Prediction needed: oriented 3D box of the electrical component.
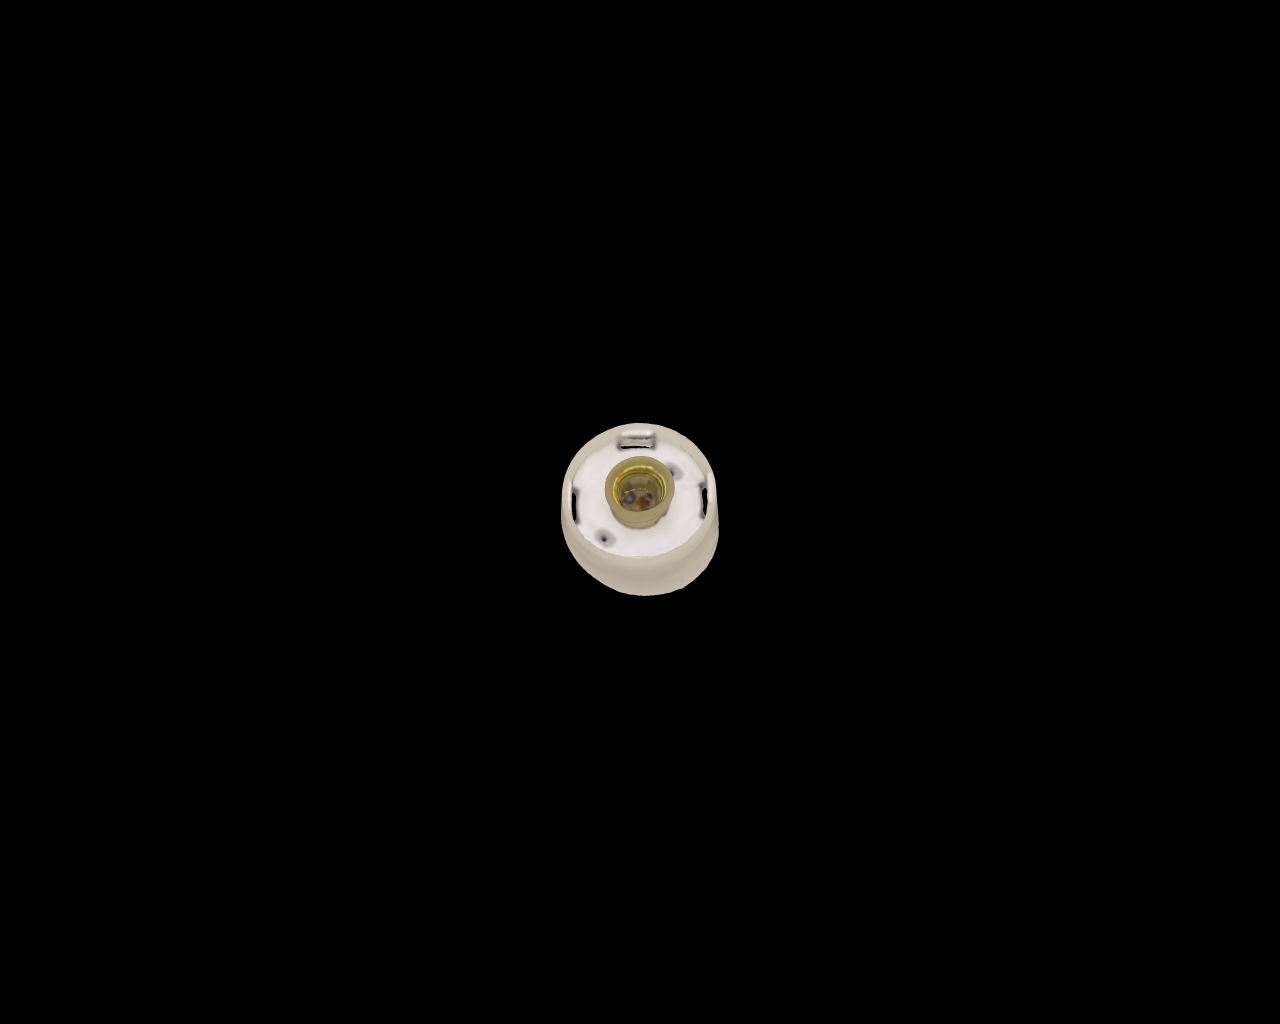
[{"bbox_3d":[0.001,-0.003,0.650,0.099,0.099,0.064,0,-24,0],"label":"electrical component"}]
